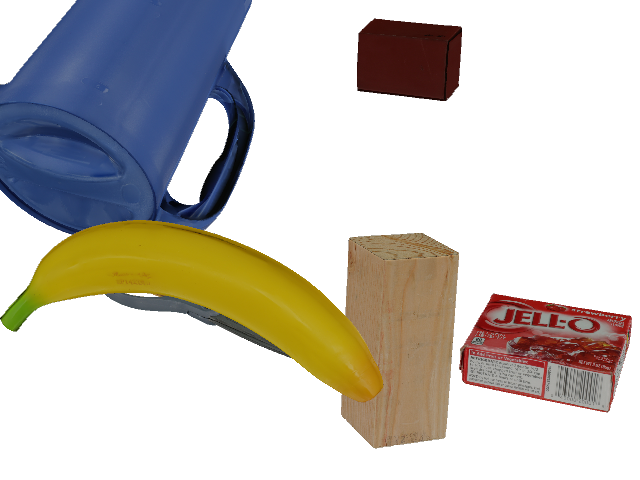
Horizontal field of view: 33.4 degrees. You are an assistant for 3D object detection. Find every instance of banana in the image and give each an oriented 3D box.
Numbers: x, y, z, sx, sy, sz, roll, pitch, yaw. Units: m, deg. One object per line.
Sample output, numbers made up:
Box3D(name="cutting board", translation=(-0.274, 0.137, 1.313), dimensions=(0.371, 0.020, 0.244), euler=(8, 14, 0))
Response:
Box3D(name="banana", translation=(-0.060, 0.029, 0.545), dimensions=(0.198, 0.070, 0.037), euler=(11, 11, 4))

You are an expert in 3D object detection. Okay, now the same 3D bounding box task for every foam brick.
Box3D(name="foam brick", translation=(0.073, -0.150, 0.886), dimensions=(0.078, 0.051, 0.053), euler=(9, 26, 17))

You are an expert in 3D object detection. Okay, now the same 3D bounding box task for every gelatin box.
Box3D(name="gelatin box", translation=(0.136, 0.065, 0.641), dimensions=(0.089, 0.030, 0.073), euler=(9, 26, 21))

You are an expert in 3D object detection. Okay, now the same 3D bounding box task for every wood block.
Box3D(name="wood block", translation=(0.083, 0.104, 1.138), dimensions=(0.090, 0.206, 0.091), euler=(-4, 16, -21))

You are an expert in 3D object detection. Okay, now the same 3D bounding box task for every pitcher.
Box3D(name="pitcher", translation=(-0.128, -0.122, 0.783), dimensions=(0.145, 0.242, 0.149), euler=(2, -41, 26))

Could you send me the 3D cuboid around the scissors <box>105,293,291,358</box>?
Box3D(name="scissors", translation=(-0.090, 0.052, 0.901), dimensions=(0.202, 0.016, 0.096), euler=(14, 26, 22))
